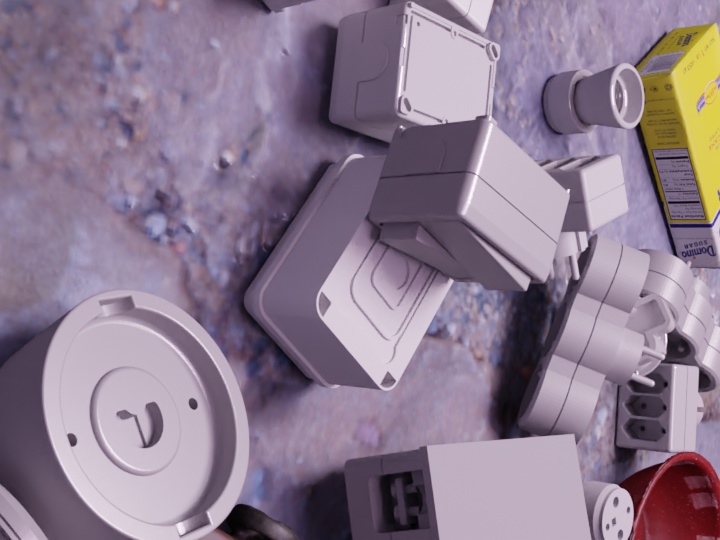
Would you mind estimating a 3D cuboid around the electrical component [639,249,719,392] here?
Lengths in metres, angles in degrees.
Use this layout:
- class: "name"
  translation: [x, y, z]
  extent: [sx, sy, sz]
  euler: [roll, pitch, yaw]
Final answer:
- class: "electrical component"
  translation: [0.249, 0.028, 0.839]
  extent: [0.138, 0.052, 0.073]
  euler: [49, 57, -35]

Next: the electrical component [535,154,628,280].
- class: "electrical component"
  translation: [0.124, -0.030, 0.685]
  extent: [0.047, 0.083, 0.075]
  euler: [-25, 108, -44]

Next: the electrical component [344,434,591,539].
- class: "electrical component"
  translation: [0.066, 0.153, 0.613]
  extent: [0.186, 0.060, 0.105]
  euler: [10, 70, -56]

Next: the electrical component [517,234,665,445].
- class: "electrical component"
  translation: [0.163, 0.053, 0.709]
  extent: [0.052, 0.074, 0.138]
  euler: [51, 61, -87]

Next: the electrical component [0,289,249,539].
- class: "electrical component"
  translation: [-0.106, 0.069, 0.455]
  extent: [0.108, 0.060, 0.108]
  euler: [33, 45, -39]

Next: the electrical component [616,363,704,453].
- class: "electrical component"
  translation: [0.240, 0.106, 0.833]
  extent: [0.077, 0.047, 0.065]
  euler: [9, 83, -45]

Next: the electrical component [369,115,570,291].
- class: "electrical component"
  translation: [0.059, -0.027, 0.548]
  extent: [0.096, 0.062, 0.061]
  euler: [34, 67, -41]

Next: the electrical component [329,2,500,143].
- class: "electrical component"
  translation: [0.033, -0.103, 0.605]
  extent: [0.096, 0.061, 0.061]
  euler: [12, 81, -46]

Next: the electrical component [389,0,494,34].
- class: "electrical component"
  translation: [0.041, -0.181, 0.623]
  extent: [0.077, 0.047, 0.065]
  euler: [30, 69, -42]

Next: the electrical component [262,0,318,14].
- class: "electrical component"
  translation: [-0.028, -0.178, 0.540]
  extent: [0.061, 0.062, 0.096]
  euler: [45, 59, -37]

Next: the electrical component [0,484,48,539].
- class: "electrical component"
  translation: [-0.149, 0.115, 0.405]
  extent: [0.051, 0.080, 0.080]
  euler: [-38, 117, -34]

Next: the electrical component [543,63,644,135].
- class: "electrical component"
  translation: [0.161, -0.117, 0.744]
  extent: [0.045, 0.055, 0.045]
  euler: [0, 90, -46]

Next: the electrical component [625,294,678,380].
- class: "electrical component"
  translation: [0.185, 0.047, 0.762]
  extent: [0.057, 0.078, 0.058]
  euler: [24, 44, -62]

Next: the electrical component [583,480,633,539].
- class: "electrical component"
  translation: [0.153, 0.166, 0.737]
  extent: [0.045, 0.055, 0.045]
  euler: [-1, 91, -46]

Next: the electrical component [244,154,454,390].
- class: "electrical component"
  translation: [0.000, 0.000, 0.574]
  extent: [0.078, 0.057, 0.113]
  euler: [52, 56, -33]
